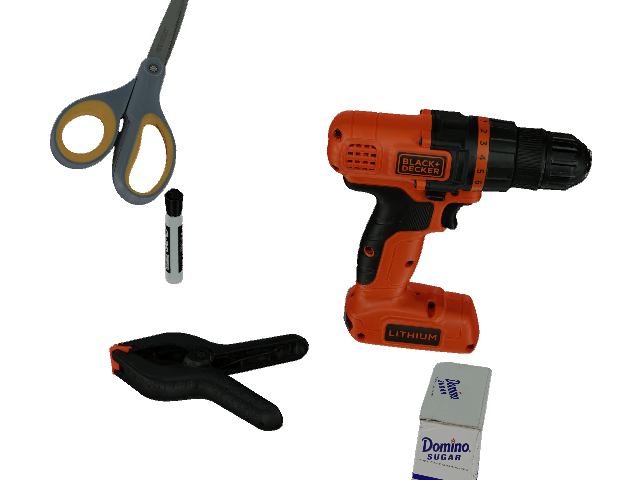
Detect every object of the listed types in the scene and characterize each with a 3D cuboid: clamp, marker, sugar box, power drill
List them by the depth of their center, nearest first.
[{"bbox_3d":[0.081,0.180,0.724,0.048,0.176,0.093,7,18,11],"label":"sugar box"},{"bbox_3d":[0.092,-0.006,0.784,0.184,0.188,0.057,7,32,3],"label":"power drill"},{"bbox_3d":[-0.094,0.107,0.926,0.171,0.039,0.120,13,25,15],"label":"clamp"},{"bbox_3d":[-0.152,-0.004,1.111,0.020,0.121,0.020,4,41,-4],"label":"marker"}]

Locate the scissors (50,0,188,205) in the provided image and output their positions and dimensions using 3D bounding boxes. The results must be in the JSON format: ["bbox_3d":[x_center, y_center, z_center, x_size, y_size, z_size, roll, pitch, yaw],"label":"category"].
[{"bbox_3d":[-0.141,-0.119,0.771,0.096,0.202,0.016,8,-27,-19],"label":"scissors"}]
